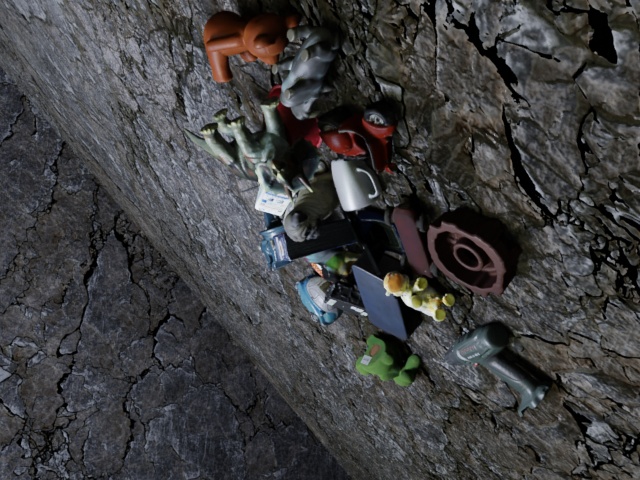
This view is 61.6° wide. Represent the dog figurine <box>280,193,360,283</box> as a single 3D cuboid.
[{"bbox_3d":[0.012,-0.003,1.322,0.219,0.191,0.108,20,169,-18],"label":"dog figurine"}]

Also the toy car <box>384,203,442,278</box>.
[{"bbox_3d":[0.194,0.003,1.084,0.089,0.053,0.201,8,143,35],"label":"toy car"}]

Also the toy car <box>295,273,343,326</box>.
[{"bbox_3d":[0.009,0.161,1.571,0.162,0.109,0.103,52,143,9],"label":"toy car"}]

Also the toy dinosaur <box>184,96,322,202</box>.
[{"bbox_3d":[-0.140,-0.177,1.109,0.405,0.131,0.192,12,135,54],"label":"toy dinosaur"}]

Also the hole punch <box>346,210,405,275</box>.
[{"bbox_3d":[0.125,-0.005,1.166,0.142,0.092,0.116,57,-179,-41],"label":"hole punch"}]

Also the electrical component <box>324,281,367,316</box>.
[{"bbox_3d":[0.084,0.158,1.438,0.134,0.058,0.115,19,164,-5],"label":"electrical component"}]

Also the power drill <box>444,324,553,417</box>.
[{"bbox_3d":[0.386,0.282,1.174,0.207,0.086,0.231,47,154,20],"label":"power drill"}]

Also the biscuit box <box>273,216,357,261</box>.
[{"bbox_3d":[-0.002,-0.004,1.214,0.059,0.203,0.062,-8,95,59],"label":"biscuit box"}]

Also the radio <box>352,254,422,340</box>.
[{"bbox_3d":[0.167,0.135,1.307,0.131,0.073,0.229,24,148,39],"label":"radio"}]

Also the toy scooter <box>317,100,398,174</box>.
[{"bbox_3d":[0.079,-0.179,0.983,0.184,0.075,0.135,6,133,49],"label":"toy scooter"}]

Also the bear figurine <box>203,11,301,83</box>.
[{"bbox_3d":[-0.122,-0.359,0.994,0.196,0.120,0.131,23,150,33],"label":"bear figurine"}]

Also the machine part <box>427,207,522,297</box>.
[{"bbox_3d":[0.278,0.022,0.980,0.179,0.056,0.179,38,155,21],"label":"machine part"}]

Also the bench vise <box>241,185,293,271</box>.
[{"bbox_3d":[-0.122,-0.041,1.468,0.224,0.129,0.240,-3,105,71],"label":"bench vise"}]

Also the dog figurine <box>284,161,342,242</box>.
[{"bbox_3d":[-0.028,-0.074,1.168,0.121,0.190,0.172,52,156,-9],"label":"dog figurine"}]

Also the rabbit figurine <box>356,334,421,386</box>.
[{"bbox_3d":[0.219,0.354,1.534,0.170,0.121,0.159,38,153,-24],"label":"rabbit figurine"}]

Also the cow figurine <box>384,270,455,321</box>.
[{"bbox_3d":[0.201,0.111,1.172,0.167,0.068,0.098,29,175,-17],"label":"cow figurine"}]

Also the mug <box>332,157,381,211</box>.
[{"bbox_3d":[0.071,-0.121,1.074,0.110,0.081,0.107,6,124,61],"label":"mug"}]

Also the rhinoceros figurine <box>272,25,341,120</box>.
[{"bbox_3d":[-0.021,-0.292,0.947,0.073,0.112,0.190,57,147,21],"label":"rhinoceros figurine"}]
